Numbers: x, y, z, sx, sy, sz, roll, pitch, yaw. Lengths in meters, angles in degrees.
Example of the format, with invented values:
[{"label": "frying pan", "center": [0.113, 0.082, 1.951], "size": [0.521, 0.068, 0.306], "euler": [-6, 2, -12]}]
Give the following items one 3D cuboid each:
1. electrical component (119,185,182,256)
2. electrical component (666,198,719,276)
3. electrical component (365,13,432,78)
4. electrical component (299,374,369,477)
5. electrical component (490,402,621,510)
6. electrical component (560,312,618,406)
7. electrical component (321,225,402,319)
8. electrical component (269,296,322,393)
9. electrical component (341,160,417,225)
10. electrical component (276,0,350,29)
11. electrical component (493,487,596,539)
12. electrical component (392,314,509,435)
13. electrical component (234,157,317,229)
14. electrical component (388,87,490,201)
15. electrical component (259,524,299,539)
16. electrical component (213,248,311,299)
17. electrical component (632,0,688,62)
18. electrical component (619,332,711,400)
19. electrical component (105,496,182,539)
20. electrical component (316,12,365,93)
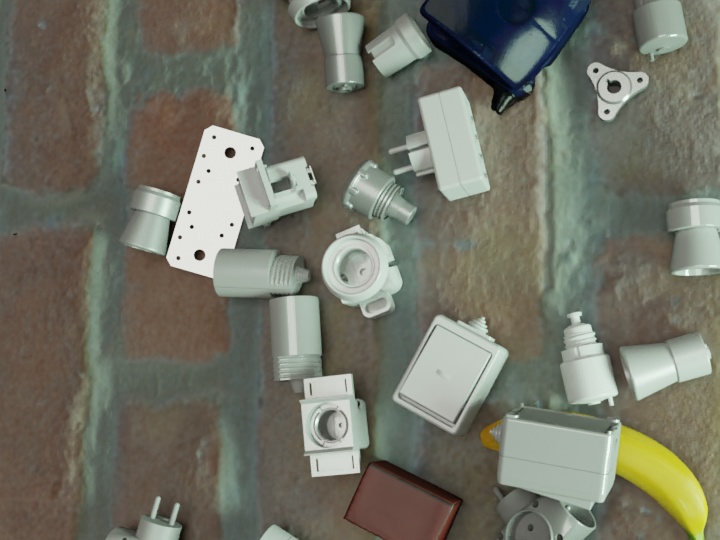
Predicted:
[{"label": "electrical component", "center": [-0.190, -0.045, 0.977], "size": [0.045, 0.045, 0.055], "euler": [15, 86, 16]}, {"label": "electrical component", "center": [0.267, -0.026, 0.853], "size": [0.045, 0.045, 0.055], "euler": [-4, 81, 14]}, {"label": "electrical component", "center": [0.033, -0.195, 0.942], "size": [0.046, 0.040, 0.040], "euler": [-33, 75, 15]}, {"label": "electrical component", "center": [-0.020, 0.129, 0.897], "size": [0.042, 0.064, 0.081], "euler": [-7, 81, 13]}, {"label": "electrical component", "center": [0.144, 0.140, 0.816], "size": [0.096, 0.062, 0.061], "euler": [7, 94, 20]}, {"label": "electrical component", "center": [0.181, 0.073, 0.864], "size": [0.040, 0.040, 0.078], "euler": [-13, 79, 13]}, {"label": "electrical component", "center": [0.000, 0.000, 0.913], "size": [0.058, 0.057, 0.078], "euler": [-22, 77, 11]}, {"label": "electrical component", "center": [-0.055, 0.065, 0.926], "size": [0.043, 0.043, 0.081], "euler": [-6, 81, 14]}, {"label": "electrical component", "center": [0.018, -0.062, 0.925], "size": [0.062, 0.048, 0.048], "euler": [32, 91, 10]}, {"label": "electrical component", "center": [-0.041, -0.253, 0.961], "size": [0.078, 0.058, 0.057], "euler": [-20, 75, 11]}, {"label": "electrical component", "center": [0.134, 0.198, 0.854], "size": [0.077, 0.044, 0.079], "euler": [-48, 53, 18]}, {"label": "electrical component", "center": [0.077, 0.080, 0.880], "size": [0.062, 0.061, 0.096], "euler": [28, 90, 17]}, {"label": "electrical component", "center": [-0.072, -0.068, 0.936], "size": [0.064, 0.081, 0.042], "euler": [-16, 83, -12]}, {"label": "electrical component", "center": [0.062, -0.102, 0.916], "size": [0.076, 0.047, 0.083], "euler": [-15, 79, 12]}, {"label": "electrical component", "center": [-0.065, 0.248, 0.898], "size": [0.047, 0.055, 0.055], "euler": [25, 89, 13]}, {"label": "electrical component", "center": [-0.083, 0.004, 0.942], "size": [0.081, 0.043, 0.043], "euler": [2, 83, 14]}, {"label": "electrical component", "center": [0.245, -0.214, 0.888], "size": [0.040, 0.040, 0.078], "euler": [-10, 79, 13]}, {"label": "electrical component", "center": [0.243, 0.073, 0.848], "size": [0.065, 0.044, 0.044], "euler": [-17, 78, 7]}, {"label": "electrical component", "center": [-0.178, 0.237, 0.933], "size": [0.077, 0.044, 0.079], "euler": [15, 86, 16]}, {"label": "electrical component", "center": [-0.015, -0.190, 0.954], "size": [0.044, 0.044, 0.065], "euler": [-5, 86, 14]}]
